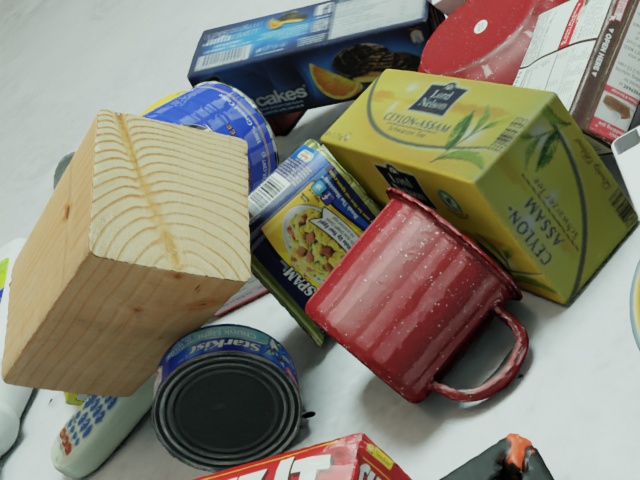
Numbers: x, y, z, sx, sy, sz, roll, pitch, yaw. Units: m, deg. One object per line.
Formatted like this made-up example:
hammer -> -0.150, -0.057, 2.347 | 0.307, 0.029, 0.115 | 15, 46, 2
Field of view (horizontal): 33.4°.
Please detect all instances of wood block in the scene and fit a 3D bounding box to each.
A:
wood block -> -0.124, 0.019, 0.647 | 0.206, 0.090, 0.091 | -43, 43, 53

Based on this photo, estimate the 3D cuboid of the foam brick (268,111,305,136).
foam brick -> -0.052, -0.128, 0.957 | 0.078, 0.051, 0.053 | 3, 52, 54

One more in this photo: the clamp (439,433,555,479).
clamp -> 0.069, 0.148, 0.407 | 0.120, 0.039, 0.171 | 22, 46, 18

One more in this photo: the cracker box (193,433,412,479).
cracker box -> -0.047, 0.202, 0.469 | 0.164, 0.072, 0.213 | -22, 34, 33

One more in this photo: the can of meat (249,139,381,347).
can of meat -> -0.004, 0.001, 0.664 | 0.084, 0.102, 0.057 | -43, 25, -4

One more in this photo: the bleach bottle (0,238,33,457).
bleach bottle -> -0.276, 0.104, 0.916 | 0.103, 0.068, 0.251 | -38, 30, 13

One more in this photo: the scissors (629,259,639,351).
scissors -> 0.173, -0.033, 0.440 | 0.096, 0.016, 0.201 | -7, 57, 38

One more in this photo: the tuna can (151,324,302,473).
tuna can -> -0.054, 0.091, 0.618 | 0.086, 0.086, 0.034 | -36, 26, 13

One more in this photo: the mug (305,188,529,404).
mug -> 0.055, 0.039, 0.563 | 0.117, 0.093, 0.081 | 39, 87, 25

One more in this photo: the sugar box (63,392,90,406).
sugar box -> -0.184, 0.055, 0.847 | 0.093, 0.048, 0.176 | -70, 24, 11

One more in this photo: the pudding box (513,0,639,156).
pudding box -> 0.146, -0.092, 0.607 | 0.113, 0.039, 0.090 | -178, 109, -79

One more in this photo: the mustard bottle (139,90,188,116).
mustard bottle -> -0.126, -0.076, 0.973 | 0.096, 0.058, 0.192 | -35, 28, -1

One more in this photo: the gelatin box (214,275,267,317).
gelatin box -> -0.048, 0.008, 0.784 | 0.089, 0.030, 0.073 | -28, 31, 27

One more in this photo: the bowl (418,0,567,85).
bowl -> 0.121, -0.125, 0.726 | 0.162, 0.055, 0.162 | -31, 30, 21

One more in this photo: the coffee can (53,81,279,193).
coffee can -> -0.113, -0.048, 0.805 | 0.103, 0.103, 0.140 | -11, 19, 45
